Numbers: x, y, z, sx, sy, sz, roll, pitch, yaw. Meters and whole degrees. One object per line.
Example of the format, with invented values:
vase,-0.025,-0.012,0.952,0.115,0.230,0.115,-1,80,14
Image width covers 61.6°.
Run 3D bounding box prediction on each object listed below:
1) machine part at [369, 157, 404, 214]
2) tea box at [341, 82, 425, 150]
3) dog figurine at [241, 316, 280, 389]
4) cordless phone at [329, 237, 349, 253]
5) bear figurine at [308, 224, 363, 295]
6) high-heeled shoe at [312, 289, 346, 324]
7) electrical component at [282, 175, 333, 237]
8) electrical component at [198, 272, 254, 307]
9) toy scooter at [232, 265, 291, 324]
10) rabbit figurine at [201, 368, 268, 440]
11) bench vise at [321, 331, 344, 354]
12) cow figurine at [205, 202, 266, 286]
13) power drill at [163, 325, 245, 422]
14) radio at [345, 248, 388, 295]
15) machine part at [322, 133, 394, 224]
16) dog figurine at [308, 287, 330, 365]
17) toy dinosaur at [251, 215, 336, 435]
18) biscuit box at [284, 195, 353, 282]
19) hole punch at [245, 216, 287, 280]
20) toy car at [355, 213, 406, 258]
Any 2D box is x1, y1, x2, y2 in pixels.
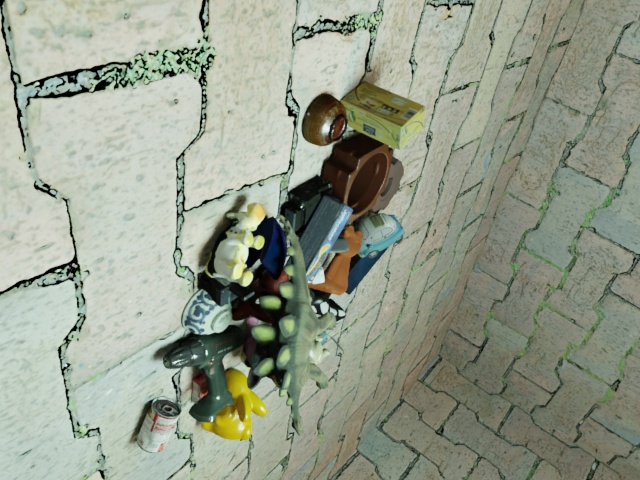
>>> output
machine part,0.177,-0.160,1.543,0.179,0.056,0.179,-43,151,-32
tea box,0.139,-0.282,1.212,0.098,0.170,0.068,-42,148,-28
dog figurine,-0.135,0.291,1.293,0.219,0.108,0.191,-101,-159,-57
cordless phone,-0.021,0.043,1.357,0.184,0.088,0.146,-42,-174,-3
bear figurine,0.039,0.050,1.492,0.120,0.132,0.195,18,84,-65
high-heeled shoe,0.000,0.224,1.635,0.145,0.086,0.248,-29,146,-25
electrical component,-0.032,-0.073,1.266,0.134,0.058,0.114,-38,145,-37
electrical component,-0.187,0.098,1.106,0.075,0.119,0.047,-36,146,-43
toy scooter,-0.119,0.137,1.250,0.184,0.135,0.075,-44,149,-31
rabbit figurine,-0.222,0.423,1.392,0.122,0.163,0.173,1,100,-47
bench vise,-0.030,0.307,1.594,0.224,0.129,0.240,-25,155,-29
cow figurine,-0.169,0.001,1.083,0.068,0.098,0.167,38,65,-59
power drill,-0.262,0.302,1.216,0.232,0.086,0.207,-27,119,-54
radio,0.122,0.051,1.659,0.229,0.073,0.131,-48,154,-16
machine part,0.089,-0.158,1.356,0.201,0.087,0.201,-34,147,-40
dog figurine,-0.051,0.218,1.381,0.121,0.172,0.190,-14,116,-9
toy dinosaur,-0.055,0.186,1.160,0.198,0.105,0.471,4,84,-58
biscuit box,-0.003,-0.004,1.255,0.202,0.063,0.059,-60,156,4
hole punch,-0.115,0.015,1.182,0.116,0.092,0.142,-55,151,-16
toy car,0.165,-0.026,1.559,0.162,0.109,0.102,-23,150,-1
